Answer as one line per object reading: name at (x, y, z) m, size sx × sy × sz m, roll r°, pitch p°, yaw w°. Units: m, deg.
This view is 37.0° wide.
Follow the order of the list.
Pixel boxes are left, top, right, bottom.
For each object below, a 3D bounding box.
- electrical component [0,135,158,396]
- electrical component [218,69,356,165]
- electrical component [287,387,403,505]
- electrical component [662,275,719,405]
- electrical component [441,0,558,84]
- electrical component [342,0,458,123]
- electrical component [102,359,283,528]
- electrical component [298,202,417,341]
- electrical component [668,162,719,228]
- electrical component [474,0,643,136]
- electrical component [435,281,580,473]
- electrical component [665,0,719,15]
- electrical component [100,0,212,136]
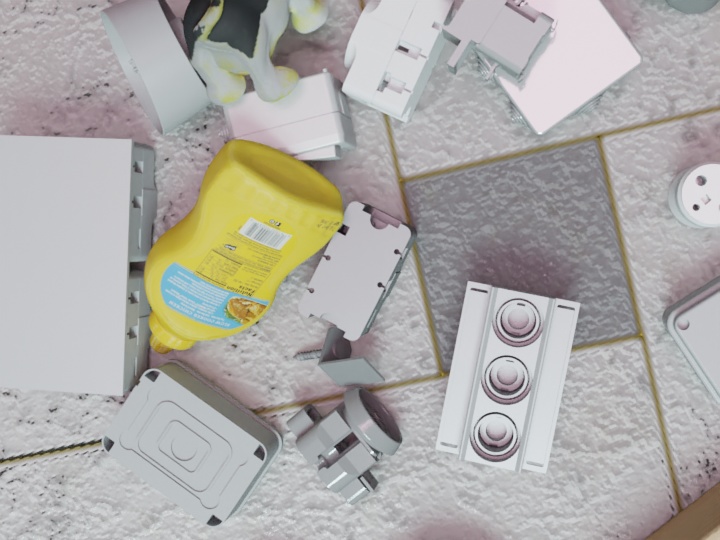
electrical component at (-0.216, -0.005, 0.815) m, size 0.105 × 0.060 × 0.186 m, roll 3°, pitch 92°, yaw 9°
electrical component at (-0.056, -0.102, 0.786) m, size 0.096 × 0.062 × 0.061 m, roll -13°, pitch 90°, yaw 9°
electrical component at (-0.006, 0.123, 0.789) m, size 0.057 × 0.058 × 0.078 m, roll -40°, pitch 86°, yaw 11°
electrical component at (0.276, 0.034, 0.741) m, size 0.113 × 0.057 × 0.078 m, roll -33°, pitch 87°, yaw 8°
electrical component at (0.094, -0.162, 0.720) m, size 0.064 × 0.042 × 0.081 m, roll 32°, pitch 97°, yaw 3°
electrical component at (0.026, -0.160, 0.777) m, size 0.056 × 0.050 × 0.089 m, roll 25°, pitch 95°, yaw 7°
electrical component at (-0.124, 0.128, 0.806) m, size 0.113 × 0.057 × 0.078 m, roll 35°, pitch 97°, yaw 6°
electrical component at (0.000, 0.000, 0.783) m, size 0.050 × 0.056 × 0.089 m, roll 27°, pitch 96°, yaw 7°
electrical component at (0.240, -0.051, 0.745) m, size 0.045 × 0.055 × 0.045 m, roll 0°, pitch 92°, yaw 9°
electrical component at (0.137, -0.153, 0.761) m, size 0.100 × 0.048 × 0.099 m, roll -36°, pitch 86°, yaw 8°
electrical component at (0.105, 0.074, 0.766) m, size 0.079 × 0.063 × 0.121 m, roll 11°, pitch 94°, yaw 8°
electrical component at (0.215, -0.205, 0.732) m, size 0.079 × 0.077 × 0.043 m, roll 7°, pitch 93°, yaw 9°
electrical component at (-0.149, -0.151, 0.784) m, size 0.064 × 0.099 × 0.099 m, roll -28°, pitch 88°, yaw 3°
